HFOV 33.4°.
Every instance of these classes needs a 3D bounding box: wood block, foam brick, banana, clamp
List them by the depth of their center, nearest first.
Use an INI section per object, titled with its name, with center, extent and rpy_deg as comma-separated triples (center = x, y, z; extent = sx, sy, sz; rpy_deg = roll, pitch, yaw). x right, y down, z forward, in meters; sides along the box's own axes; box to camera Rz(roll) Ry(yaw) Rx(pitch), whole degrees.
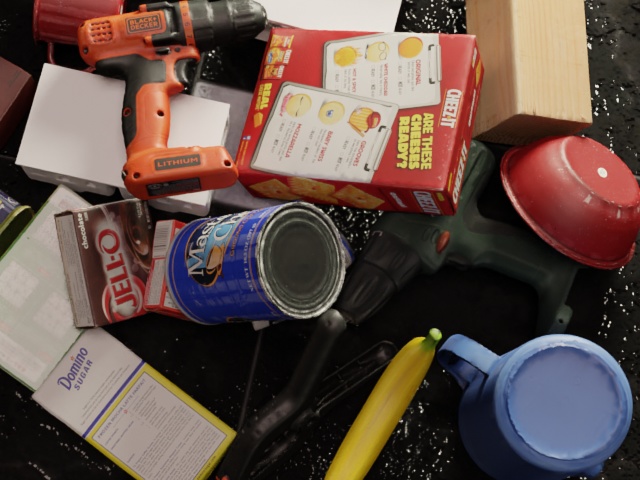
[clamp]
center = -0.014, 0.157, 1.000
extent = 0.036, 0.164, 0.210
rpy_deg = 44, 101, 28
[banana]
center = 0.055, 0.167, 1.015
extent = 0.037, 0.069, 0.198
rpy_deg = 30, 89, 15
[foam brick]
center = -0.326, -0.139, 1.069
extent = 0.053, 0.051, 0.078
rpy_deg = 31, 78, 3
[wood block]
center = 0.209, -0.207, 1.085
extent = 0.090, 0.090, 0.206
rpy_deg = 5, 76, -23

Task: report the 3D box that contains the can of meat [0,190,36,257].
[can of meat]
center = -0.343, -0.012, 1.037
extent = 0.084, 0.057, 0.102
rpy_deg = 35, 77, 7

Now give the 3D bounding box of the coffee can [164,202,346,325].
[coffee can]
center = -0.061, 0.024, 0.973
extent = 0.102, 0.141, 0.103
rpy_deg = 6, 81, -41

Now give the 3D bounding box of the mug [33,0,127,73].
[mug]
center = -0.242, -0.224, 1.078
extent = 0.081, 0.093, 0.117
rpy_deg = 9, 92, -7

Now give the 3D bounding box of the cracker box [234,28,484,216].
[cracker box]
center = 0.039, -0.116, 1.036
extent = 0.214, 0.072, 0.164
rpy_deg = 6, 71, 21

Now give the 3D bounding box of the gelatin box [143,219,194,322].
[gelatin box]
center = -0.130, 0.032, 1.033
extent = 0.030, 0.073, 0.089
rpy_deg = -4, 74, 41

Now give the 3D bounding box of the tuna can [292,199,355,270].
[tuna can]
center = -0.007, 0.001, 1.039
extent = 0.086, 0.086, 0.033
rpy_deg = 44, 76, 6

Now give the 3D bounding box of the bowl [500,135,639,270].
[bowl]
center = 0.257, -0.050, 1.038
extent = 0.162, 0.055, 0.162
rpy_deg = 20, 42, -19

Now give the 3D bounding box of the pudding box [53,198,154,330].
[pudding box]
center = -0.197, 0.021, 1.011
extent = 0.089, 0.039, 0.113
rpy_deg = -15, 94, -49

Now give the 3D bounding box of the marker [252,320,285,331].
[marker]
center = -0.010, 0.062, 1.059
extent = 0.121, 0.020, 0.020
rpy_deg = -19, 79, -8

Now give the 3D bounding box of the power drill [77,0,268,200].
[power drill]
center = -0.129, -0.139, 1.015
extent = 0.184, 0.057, 0.187
rpy_deg = -10, 73, -3

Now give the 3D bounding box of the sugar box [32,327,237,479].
[sugar box]
center = -0.174, 0.168, 1.013
extent = 0.176, 0.048, 0.093
rpy_deg = 37, 78, 9

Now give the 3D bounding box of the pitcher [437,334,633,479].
[pitcher]
center = 0.186, 0.145, 0.939
extent = 0.149, 0.243, 0.145
rpy_deg = -6, 77, 2
